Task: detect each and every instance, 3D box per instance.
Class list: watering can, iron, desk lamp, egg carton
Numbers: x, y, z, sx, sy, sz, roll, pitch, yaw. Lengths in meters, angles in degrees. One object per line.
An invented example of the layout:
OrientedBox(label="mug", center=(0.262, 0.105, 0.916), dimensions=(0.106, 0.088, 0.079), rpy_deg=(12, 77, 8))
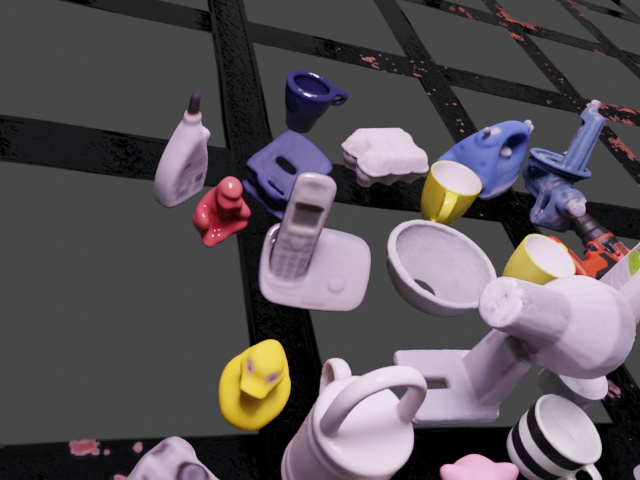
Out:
OrientedBox(label="watering can", center=(0.041, 0.185, 0.534), dimensions=(0.101, 0.194, 0.172), rpy_deg=(-19, 57, -39))
OrientedBox(label="iron", center=(0.348, -0.177, 1.105), dimensions=(0.259, 0.141, 0.118), rpy_deg=(-22, 59, -40))
OrientedBox(label="desk lamp", center=(0.225, 0.125, 0.671), dimensions=(0.204, 0.213, 0.117), rpy_deg=(4, 45, -22))
OrientedBox(label="egg carton", center=(0.115, -0.147, 1.017), dimensions=(0.151, 0.069, 0.107), rpy_deg=(-9, 51, -33))

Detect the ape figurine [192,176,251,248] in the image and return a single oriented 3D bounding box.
OrientedBox(label="ape figurine", center=(-0.130, -0.046, 0.773), dimensions=(0.078, 0.092, 0.076), rpy_deg=(7, 44, -19))

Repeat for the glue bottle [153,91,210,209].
OrientedBox(label="glue bottle", center=(-0.179, -0.124, 0.770), dimensions=(0.037, 0.173, 0.078), rpy_deg=(37, 42, 14))

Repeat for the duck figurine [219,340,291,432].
OrientedBox(label="duck figurine", center=(-0.062, 0.141, 0.614), dimensions=(0.077, 0.086, 0.104), rpy_deg=(25, 41, 1))

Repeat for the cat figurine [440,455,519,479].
OrientedBox(label="cat figurine", center=(0.169, 0.268, 0.567), dimensions=(0.127, 0.117, 0.067), rpy_deg=(38, 43, 16))

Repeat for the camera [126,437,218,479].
OrientedBox(label="camera", center=(-0.122, 0.251, 0.457), dimensions=(0.143, 0.101, 0.137), rpy_deg=(38, 43, 15))

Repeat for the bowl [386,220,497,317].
OrientedBox(label="bowl", center=(0.163, 0.053, 0.824), dimensions=(0.168, 0.074, 0.167), rpy_deg=(14, 42, -12))

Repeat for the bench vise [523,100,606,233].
OrientedBox(label="bench vise", center=(0.472, -0.133, 1.060), dimensions=(0.122, 0.219, 0.207), rpy_deg=(3, 45, -23))

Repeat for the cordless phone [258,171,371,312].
OrientedBox(label="cordless phone", center=(0.007, 0.003, 0.717), dimensions=(0.148, 0.185, 0.094), rpy_deg=(8, 43, -18))

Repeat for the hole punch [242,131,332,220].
OrientedBox(label="hole punch", center=(-0.049, -0.099, 0.870), dimensions=(0.108, 0.091, 0.101), rpy_deg=(41, 44, 19))

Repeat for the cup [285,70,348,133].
OrientedBox(label="cup", center=(-0.015, -0.241, 1.033), dimensions=(0.118, 0.095, 0.091), rpy_deg=(4, 45, -22))
